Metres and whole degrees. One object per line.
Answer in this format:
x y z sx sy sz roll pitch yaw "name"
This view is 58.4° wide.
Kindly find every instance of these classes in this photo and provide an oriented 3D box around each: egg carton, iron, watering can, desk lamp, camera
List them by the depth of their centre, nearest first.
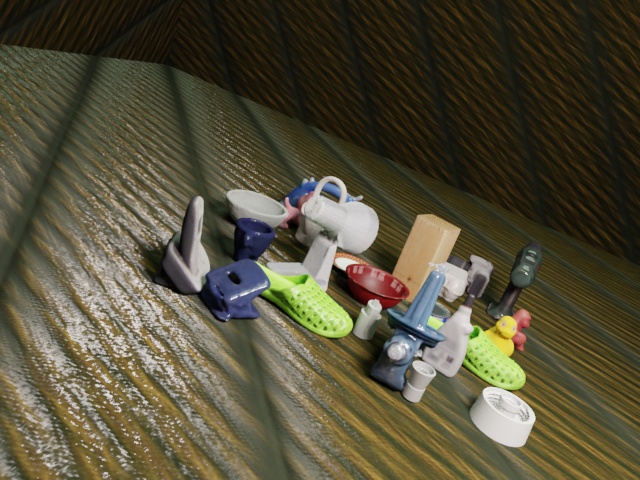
0.012 0.005 1.289 0.204 0.213 0.117 4 25 -42 "desk lamp"
0.009 -0.075 1.534 0.101 0.194 0.173 22 19 4 "watering can"
0.350 0.112 1.576 0.107 0.069 0.150 25 19 11 "egg carton"
0.436 0.087 1.690 0.136 0.101 0.143 25 19 12 "camera"
0.004 -0.114 1.718 0.257 0.141 0.119 27 20 17 "iron"

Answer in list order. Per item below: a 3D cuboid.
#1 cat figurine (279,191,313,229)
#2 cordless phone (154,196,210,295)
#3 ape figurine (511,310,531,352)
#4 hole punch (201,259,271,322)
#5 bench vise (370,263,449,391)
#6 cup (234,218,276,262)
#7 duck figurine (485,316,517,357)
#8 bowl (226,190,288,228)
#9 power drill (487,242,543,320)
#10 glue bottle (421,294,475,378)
-0.056 -0.091 1.628 0.128 0.118 0.067 7 23 -36 "cat figurine"
-0.240 -0.004 1.088 0.094 0.185 0.147 18 19 -10 "cordless phone"
0.485 0.214 1.406 0.076 0.092 0.078 28 20 21 "ape figurine"
-0.158 0.089 1.067 0.101 0.091 0.108 5 24 -39 "hole punch"
0.183 0.157 1.045 0.121 0.220 0.207 21 19 -1 "bench vise"
-0.157 0.013 1.271 0.091 0.095 0.118 21 19 0 "cup"
0.430 0.218 1.346 0.077 0.086 0.105 23 19 7 "duck figurine"
-0.173 -0.067 1.504 0.167 0.075 0.167 19 19 -6 "bowl"
0.533 0.114 1.549 0.075 0.208 0.230 26 20 16 "power drill"
0.267 0.183 1.135 0.078 0.173 0.037 31 21 28 "glue bottle"
